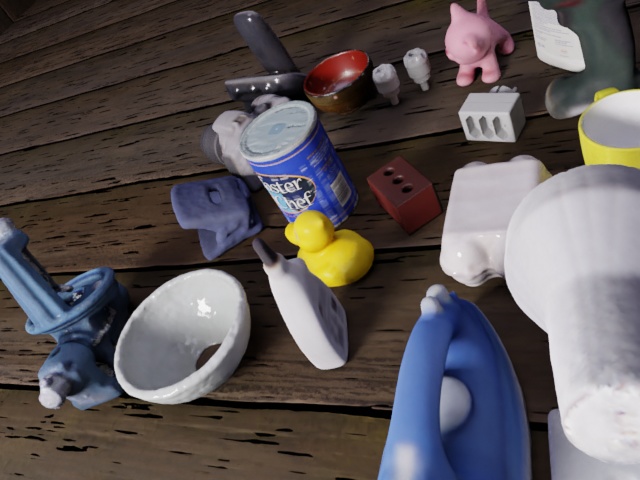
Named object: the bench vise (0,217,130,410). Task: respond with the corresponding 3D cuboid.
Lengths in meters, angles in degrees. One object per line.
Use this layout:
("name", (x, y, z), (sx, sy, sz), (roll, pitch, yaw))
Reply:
("bench vise", (-0.301, 0.082, 0.673), (0.121, 0.220, 0.206), (-35, 41, -3))

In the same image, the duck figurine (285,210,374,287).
("duck figurine", (0.006, 0.002, 0.661), (0.104, 0.086, 0.077), (7, 54, 36))

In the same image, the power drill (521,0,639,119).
("power drill", (0.283, -0.242, 0.632), (0.229, 0.209, 0.075), (-10, 46, 24))

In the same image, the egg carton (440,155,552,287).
("egg carton", (0.183, -0.021, 0.587), (0.107, 0.070, 0.150), (-5, 48, 28))

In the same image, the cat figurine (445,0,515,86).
("cat figurine", (0.211, -0.278, 0.781), (0.067, 0.118, 0.128), (5, 53, 35))

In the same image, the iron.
("iron", (0.094, 0.123, 0.448), (0.118, 0.142, 0.258), (-7, 47, 26))

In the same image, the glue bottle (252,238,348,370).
("glue bottle", (-0.020, 0.054, 0.561), (0.037, 0.174, 0.078), (-16, 44, 18))

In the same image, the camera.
("camera", (-0.118, -0.165, 0.888), (0.136, 0.101, 0.143), (18, 61, 41))

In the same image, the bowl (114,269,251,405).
("bowl", (-0.142, 0.119, 0.649), (0.167, 0.075, 0.167), (-17, 44, 17))

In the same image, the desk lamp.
("desk lamp", (0.190, 0.088, 0.368), (0.117, 0.214, 0.203), (-9, 46, 25))

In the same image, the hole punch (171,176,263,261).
("hole punch", (-0.144, -0.046, 0.797), (0.101, 0.091, 0.108), (-32, 41, 1))

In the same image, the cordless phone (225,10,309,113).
("cordless phone", (-0.103, -0.289, 0.934), (0.147, 0.186, 0.094), (3, 52, 33))
